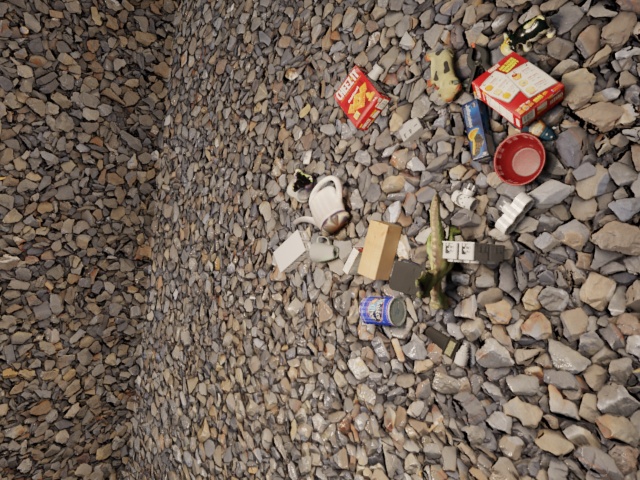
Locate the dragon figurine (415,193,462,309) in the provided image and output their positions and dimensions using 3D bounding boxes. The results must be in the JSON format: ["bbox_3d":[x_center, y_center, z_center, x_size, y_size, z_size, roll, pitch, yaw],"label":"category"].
[{"bbox_3d":[0.359,0.073,1.618,0.122,0.401,0.248,5,50,31],"label":"dragon figurine"}]

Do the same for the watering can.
[{"bbox_3d":[0.007,-0.108,2.142,0.341,0.104,0.229,-52,50,38],"label":"watering can"}]

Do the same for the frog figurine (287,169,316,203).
[{"bbox_3d":[-0.082,-0.225,2.265,0.157,0.123,0.139,107,151,-67],"label":"frog figurine"}]
